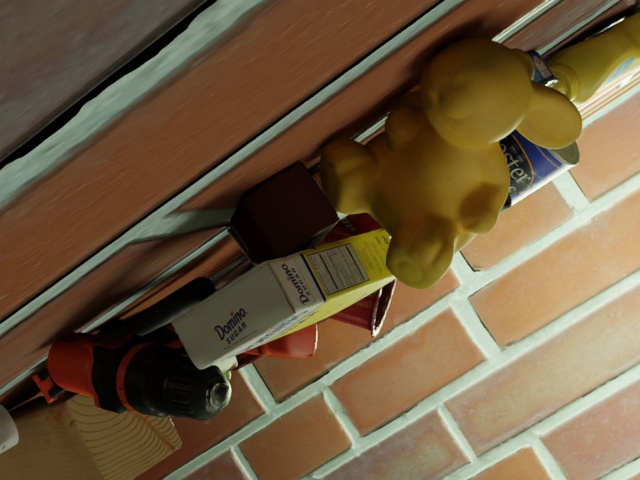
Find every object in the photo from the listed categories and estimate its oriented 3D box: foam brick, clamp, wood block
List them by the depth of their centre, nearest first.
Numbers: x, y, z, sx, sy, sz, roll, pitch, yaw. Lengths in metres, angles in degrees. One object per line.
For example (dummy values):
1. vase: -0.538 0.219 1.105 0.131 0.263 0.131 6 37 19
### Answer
1. foam brick: -0.026 -0.014 0.768 0.053 0.051 0.078 -32 175 -15
2. clamp: -0.175 0.091 0.956 0.171 0.039 0.120 -29 169 -19
3. wood block: -0.236 0.189 1.008 0.207 0.091 0.090 -23 -176 45

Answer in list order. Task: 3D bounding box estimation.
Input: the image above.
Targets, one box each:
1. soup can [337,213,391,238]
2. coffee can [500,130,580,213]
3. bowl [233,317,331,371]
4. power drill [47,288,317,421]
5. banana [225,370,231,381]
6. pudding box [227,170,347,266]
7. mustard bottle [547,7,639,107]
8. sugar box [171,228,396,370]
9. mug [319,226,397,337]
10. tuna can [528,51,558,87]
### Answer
1. soup can: 0.061 -0.041 0.977 0.068 0.068 0.102 -29 174 -39
2. coffee can: 0.223 -0.097 1.279 0.141 0.103 0.102 -35 175 30
3. bowl: -0.028 0.067 1.057 0.162 0.055 0.162 -29 177 -2
4. power drill: -0.090 0.086 0.829 0.185 0.057 0.187 7 -166 41
5. banana: -0.113 0.114 1.322 0.070 0.037 0.197 -2 -145 17
6. pudding box: -0.021 -0.016 0.870 0.090 0.039 0.113 -34 178 3
7. mustard bottle: 0.285 -0.182 1.089 0.191 0.058 0.096 -30 175 -33
8. sugar box: -0.016 0.039 0.762 0.093 0.048 0.176 -32 174 29
9. mug: 0.021 0.031 0.944 0.117 0.081 0.093 22 84 -79
10. tuna can: 0.168 -0.132 0.959 0.086 0.034 0.086 -33 175 -3
